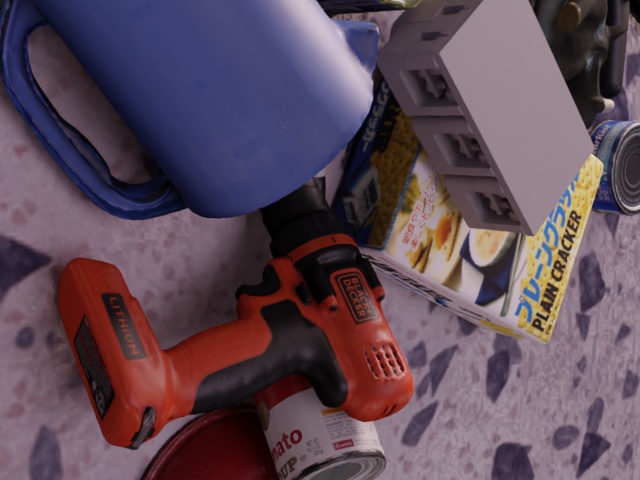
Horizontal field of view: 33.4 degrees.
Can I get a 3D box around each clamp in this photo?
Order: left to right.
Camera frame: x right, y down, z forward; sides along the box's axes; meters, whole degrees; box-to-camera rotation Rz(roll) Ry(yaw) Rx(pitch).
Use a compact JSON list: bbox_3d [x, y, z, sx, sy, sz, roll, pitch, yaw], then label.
[{"bbox_3d":[0.255,-0.211,0.920,0.120,0.039,0.171,-49,122,-34],"label":"clamp"}]

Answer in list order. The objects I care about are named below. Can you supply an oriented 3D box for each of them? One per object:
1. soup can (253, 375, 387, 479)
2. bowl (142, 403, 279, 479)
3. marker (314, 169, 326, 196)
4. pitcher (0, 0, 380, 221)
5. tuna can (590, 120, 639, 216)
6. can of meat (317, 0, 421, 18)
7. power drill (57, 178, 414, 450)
[{"bbox_3d":[-0.005,0.107,0.678,0.068,0.069,0.102,12,47,-43],"label":"soup can"},{"bbox_3d":[-0.046,0.192,0.698,0.161,0.055,0.162,-8,102,-41],"label":"bowl"},{"bbox_3d":[-0.005,0.001,0.728,0.020,0.020,0.121,-10,103,-41],"label":"marker"},{"bbox_3d":[-0.094,-0.130,0.563,0.242,0.145,0.149,51,51,-31],"label":"pitcher"},{"bbox_3d":[0.272,-0.065,0.963,0.085,0.034,0.086,-8,103,-42],"label":"tuna can"},{"bbox_3d":[0.025,-0.195,0.679,0.057,0.084,0.102,2,95,-42],"label":"can of meat"},{"bbox_3d":[-0.052,0.035,0.627,0.187,0.057,0.184,-11,60,-29],"label":"power drill"}]
